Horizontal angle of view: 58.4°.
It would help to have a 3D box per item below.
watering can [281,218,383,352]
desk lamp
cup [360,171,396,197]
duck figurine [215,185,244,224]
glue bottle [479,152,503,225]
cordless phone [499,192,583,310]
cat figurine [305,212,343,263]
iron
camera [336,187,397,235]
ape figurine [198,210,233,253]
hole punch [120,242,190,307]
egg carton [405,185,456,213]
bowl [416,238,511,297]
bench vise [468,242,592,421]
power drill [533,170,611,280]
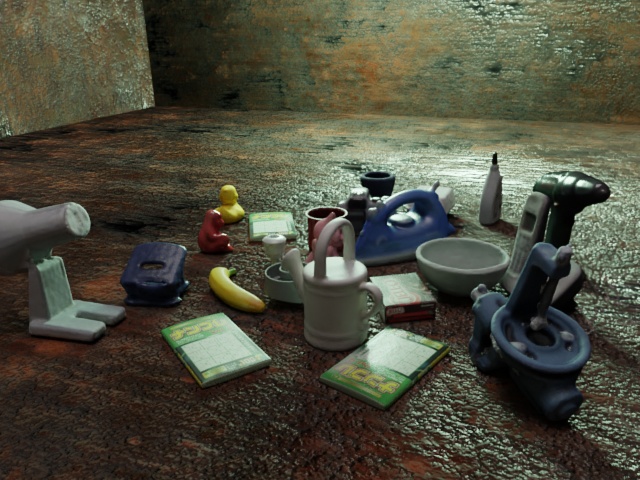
[{"bbox_3d":[0.016,0.060,0.874,0.172,0.194,0.101,4,21,14],"label":"watering can"},{"bbox_3d":[-0.437,0.040,0.924,0.203,0.214,0.118,4,21,14],"label":"desk lamp"},{"bbox_3d":[0.152,-0.131,1.517,0.091,0.095,0.117,0,21,2],"label":"cup"},{"bbox_3d":[-0.233,-0.094,1.451,0.077,0.086,0.104,2,21,7],"label":"duck figurine"},{"bbox_3d":[0.417,-0.127,1.382,0.037,0.173,0.078,14,25,34],"label":"glue bottle"},{"bbox_3d":[0.380,0.020,0.976,0.094,0.185,0.147,-8,22,-18],"label":"cordless phone"},{"bbox_3d":[0.010,0.004,1.133,0.067,0.118,0.128,7,22,22],"label":"cat figurine"},{"bbox_3d":[0.166,-0.038,1.204,0.259,0.141,0.118,-15,25,-33],"label":"iron"},{"bbox_3d":[0.114,-0.078,1.371,0.143,0.101,0.137,2,21,8],"label":"camera"},{"bbox_3d":[-0.230,-0.021,1.248,0.076,0.092,0.077,-4,21,-6],"label":"ape figurine"},{"bbox_3d":[-0.295,0.061,1.034,0.108,0.091,0.101,1,21,6],"label":"hole punch"},{"bbox_3d":[0.279,-0.089,1.436,0.107,0.069,0.150,7,22,21],"label":"egg carton"},{"bbox_3d":[0.256,0.057,1.040,0.167,0.075,0.167,-1,21,1],"label":"bowl"},{"bbox_3d":[0.253,0.093,0.738,0.122,0.220,0.206,-15,25,-33],"label":"bench vise"},{"bbox_3d":[0.465,-0.033,1.080,0.075,0.208,0.229,-2,21,-3],"label":"power drill"}]
